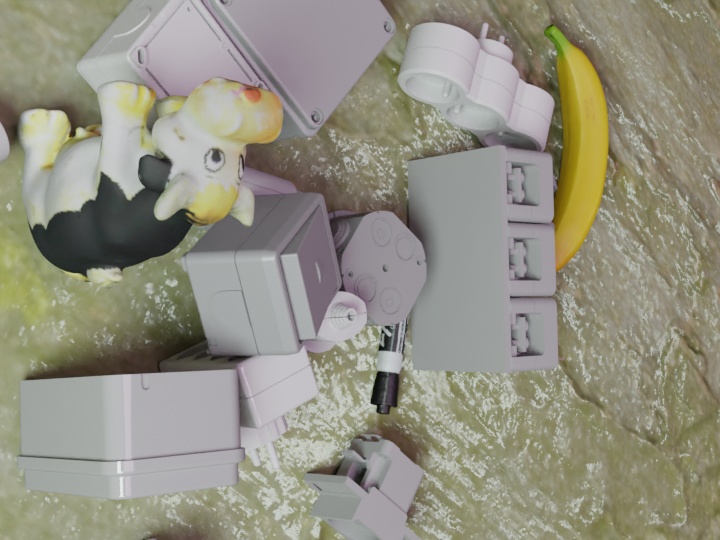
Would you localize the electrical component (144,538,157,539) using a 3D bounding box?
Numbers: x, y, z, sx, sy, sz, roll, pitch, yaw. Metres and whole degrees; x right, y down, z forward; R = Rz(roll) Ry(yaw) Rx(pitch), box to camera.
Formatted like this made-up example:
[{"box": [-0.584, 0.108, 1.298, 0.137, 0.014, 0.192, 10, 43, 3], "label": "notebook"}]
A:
[{"box": [-0.126, 0.206, 0.580, 0.100, 0.048, 0.099, -21, 100, -38], "label": "electrical component"}]

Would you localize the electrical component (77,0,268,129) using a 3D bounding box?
[{"box": [-0.105, -0.104, 0.616, 0.096, 0.061, 0.061, 52, 56, -34], "label": "electrical component"}]

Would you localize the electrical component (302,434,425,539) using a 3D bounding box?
[{"box": [0.008, 0.147, 0.706, 0.081, 0.042, 0.063, 46, 58, -30], "label": "electrical component"}]

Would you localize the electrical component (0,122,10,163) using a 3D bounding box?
[{"box": [-0.208, -0.056, 0.532, 0.065, 0.044, 0.044, -42, 114, -40], "label": "electrical component"}]

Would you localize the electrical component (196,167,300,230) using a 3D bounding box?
[{"box": [-0.059, -0.037, 0.658, 0.081, 0.043, 0.043, 16, 77, -40], "label": "electrical component"}]

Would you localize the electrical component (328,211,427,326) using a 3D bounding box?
[{"box": [0.000, 0.000, 0.702, 0.080, 0.051, 0.080, 3, 85, -41], "label": "electrical component"}]

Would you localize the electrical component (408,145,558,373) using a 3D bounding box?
[{"box": [0.087, -0.005, 0.753, 0.062, 0.089, 0.150, 1, 87, -41], "label": "electrical component"}]

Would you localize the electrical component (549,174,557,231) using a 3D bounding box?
[{"box": [0.124, -0.047, 0.814, 0.066, 0.048, 0.055, 25, 66, -63], "label": "electrical component"}]

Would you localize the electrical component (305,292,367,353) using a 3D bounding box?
[{"box": [-0.032, 0.029, 0.653, 0.043, 0.081, 0.043, 3, 85, -41], "label": "electrical component"}]

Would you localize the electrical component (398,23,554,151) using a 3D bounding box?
[{"box": [0.091, -0.144, 0.789, 0.138, 0.052, 0.073, 27, 70, -37], "label": "electrical component"}]

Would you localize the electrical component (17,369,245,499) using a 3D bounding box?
[{"box": [-0.119, 0.083, 0.552, 0.078, 0.113, 0.057, 2, 83, -41], "label": "electrical component"}]

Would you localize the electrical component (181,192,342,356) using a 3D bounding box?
[{"box": [-0.045, -0.002, 0.592, 0.096, 0.061, 0.061, -58, 142, -57], "label": "electrical component"}]

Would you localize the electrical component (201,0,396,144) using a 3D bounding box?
[{"box": [-0.047, -0.153, 0.667, 0.108, 0.056, 0.108, 51, 57, -27], "label": "electrical component"}]

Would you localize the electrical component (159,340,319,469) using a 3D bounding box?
[{"box": [-0.065, 0.080, 0.619, 0.047, 0.083, 0.075, -26, 104, -39], "label": "electrical component"}]
